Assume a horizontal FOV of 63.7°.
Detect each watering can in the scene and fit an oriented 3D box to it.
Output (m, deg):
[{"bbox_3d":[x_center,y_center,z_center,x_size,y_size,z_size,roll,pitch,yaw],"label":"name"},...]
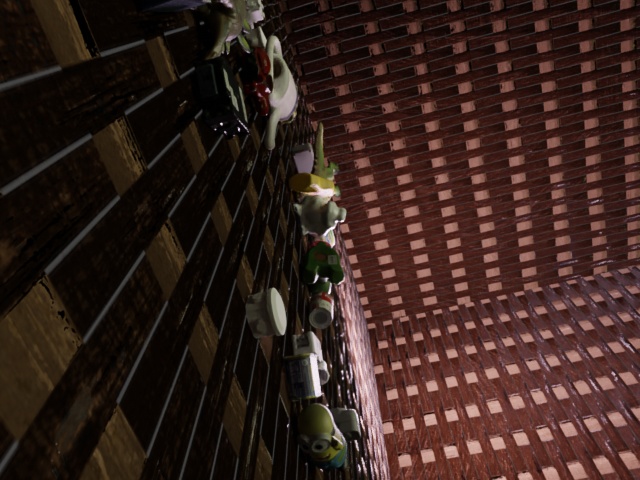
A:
[{"bbox_3d":[-0.130,-0.405,1.485,0.223,0.104,0.350,46,44,-79],"label":"watering can"}]

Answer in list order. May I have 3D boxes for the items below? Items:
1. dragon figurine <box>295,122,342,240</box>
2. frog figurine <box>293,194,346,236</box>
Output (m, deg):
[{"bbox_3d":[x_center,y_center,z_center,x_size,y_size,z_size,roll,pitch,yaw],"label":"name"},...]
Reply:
[{"bbox_3d":[-0.021,-0.201,1.812,0.246,0.122,0.406,-36,120,-66],"label":"dragon figurine"},{"bbox_3d":[0.005,-0.083,1.655,0.121,0.159,0.139,62,16,-70],"label":"frog figurine"}]
